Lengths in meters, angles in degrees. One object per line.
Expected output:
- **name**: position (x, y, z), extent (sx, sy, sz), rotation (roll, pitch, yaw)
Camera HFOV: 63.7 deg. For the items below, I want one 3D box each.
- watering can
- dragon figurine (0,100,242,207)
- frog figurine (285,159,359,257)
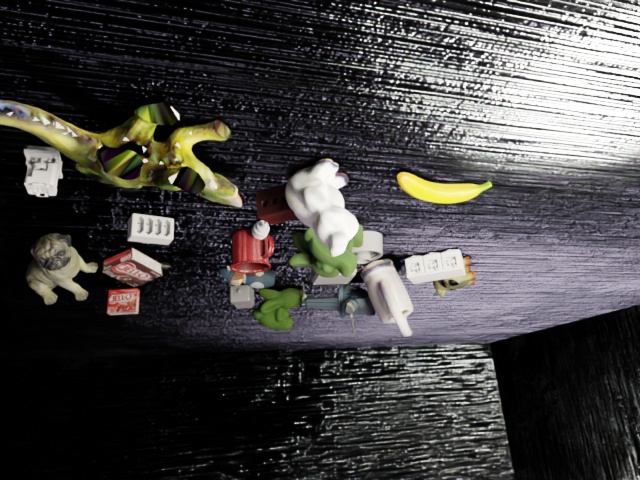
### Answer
- **watering can**: position (0.206, 0.177, 1.491), extent (0.104, 0.228, 0.343), rotation (-24, 160, 5)
- **dragon figurine**: position (-0.283, -0.108, 0.741), extent (0.409, 0.124, 0.241), rotation (11, 164, -34)
- **frog figurine**: position (0.003, -0.044, 0.882), extent (0.123, 0.162, 0.135), rotation (-2, 160, 0)
